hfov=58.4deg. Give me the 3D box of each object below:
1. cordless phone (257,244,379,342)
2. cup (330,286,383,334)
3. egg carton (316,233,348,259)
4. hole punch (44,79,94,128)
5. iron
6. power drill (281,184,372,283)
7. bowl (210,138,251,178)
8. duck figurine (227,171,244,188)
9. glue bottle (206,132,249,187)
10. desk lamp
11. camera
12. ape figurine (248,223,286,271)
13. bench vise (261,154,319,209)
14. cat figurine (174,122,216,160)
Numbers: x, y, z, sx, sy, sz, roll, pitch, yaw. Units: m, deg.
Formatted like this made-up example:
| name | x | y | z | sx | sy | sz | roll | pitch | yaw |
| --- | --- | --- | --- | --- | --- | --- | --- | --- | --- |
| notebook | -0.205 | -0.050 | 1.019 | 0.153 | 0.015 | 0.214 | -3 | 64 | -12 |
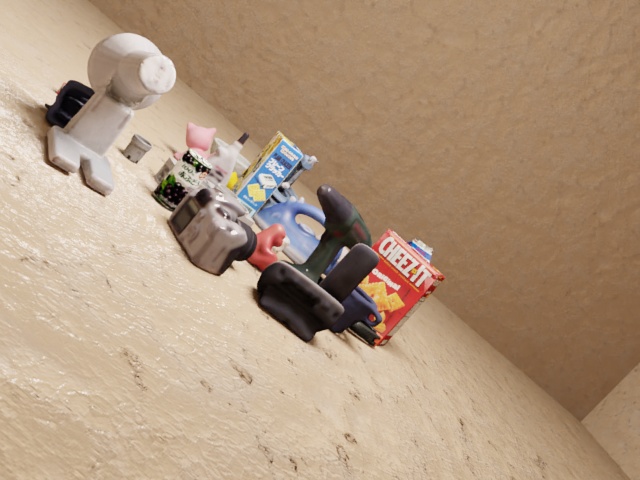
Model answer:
| name | x | y | z | sx | sy | sz | roll | pitch | yaw |
| --- | --- | --- | --- | --- | --- | --- | --- | --- | --- |
| cordless phone | -0.003 | 0.060 | 0.952 | 0.148 | 0.185 | 0.094 | 38 | 8 | -16 |
| cup | 0.058 | 0.144 | 1.109 | 0.117 | 0.095 | 0.092 | 45 | 9 | 30 |
| egg carton | 0.036 | 0.042 | 1.659 | 0.107 | 0.069 | 0.150 | 37 | 9 | -28 |
| hole punch | -0.396 | -0.219 | 0.969 | 0.109 | 0.091 | 0.101 | 36 | 9 | -30 |
| iron | -0.039 | -0.028 | 1.423 | 0.258 | 0.141 | 0.119 | 42 | 8 | 10 |
| power drill | 0.011 | 0.004 | 1.240 | 0.231 | 0.208 | 0.075 | 32 | 12 | -49 |
| bowl | -0.259 | -0.216 | 1.659 | 0.167 | 0.074 | 0.167 | 40 | 8 | -6 |
| duck figurine | -0.206 | -0.159 | 1.555 | 0.104 | 0.086 | 0.078 | 45 | 9 | 29 |
| glue bottle | -0.213 | -0.167 | 1.252 | 0.078 | 0.173 | 0.037 | 34 | 10 | -41 |
| desk lamp | -0.307 | -0.206 | 0.873 | 0.118 | 0.213 | 0.202 | 35 | 10 | -38 |
| camera | -0.155 | -0.013 | 0.942 | 0.137 | 0.100 | 0.142 | 33 | 11 | -45 |
| ape figurine | -0.101 | 0.009 | 1.110 | 0.076 | 0.092 | 0.077 | 39 | 8 | -14 |
| bench vise | -0.107 | -0.162 | 1.553 | 0.122 | 0.219 | 0.206 | 33 | 11 | -44 |
| cat figurine | -0.292 | -0.226 | 1.400 | 0.127 | 0.117 | 0.067 | 45 | 9 | 31 |
